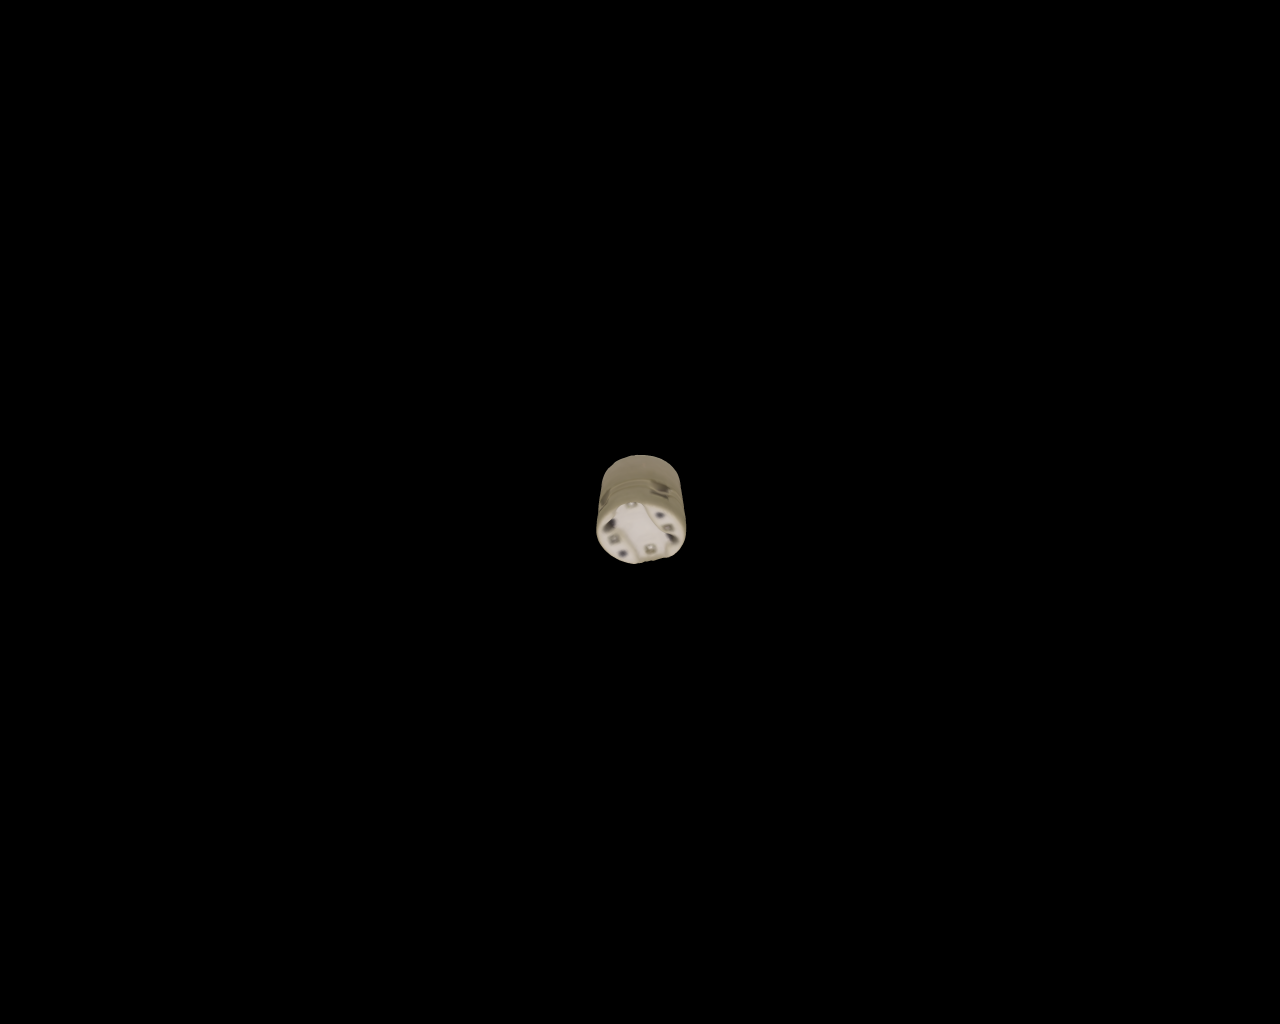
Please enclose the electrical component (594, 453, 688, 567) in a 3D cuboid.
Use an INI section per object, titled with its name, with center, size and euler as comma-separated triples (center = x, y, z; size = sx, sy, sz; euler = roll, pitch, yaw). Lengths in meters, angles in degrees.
[electrical component]
center = 0.001, -0.003, 0.650
size = 0.055, 0.055, 0.047
euler = 0, 45, 0
